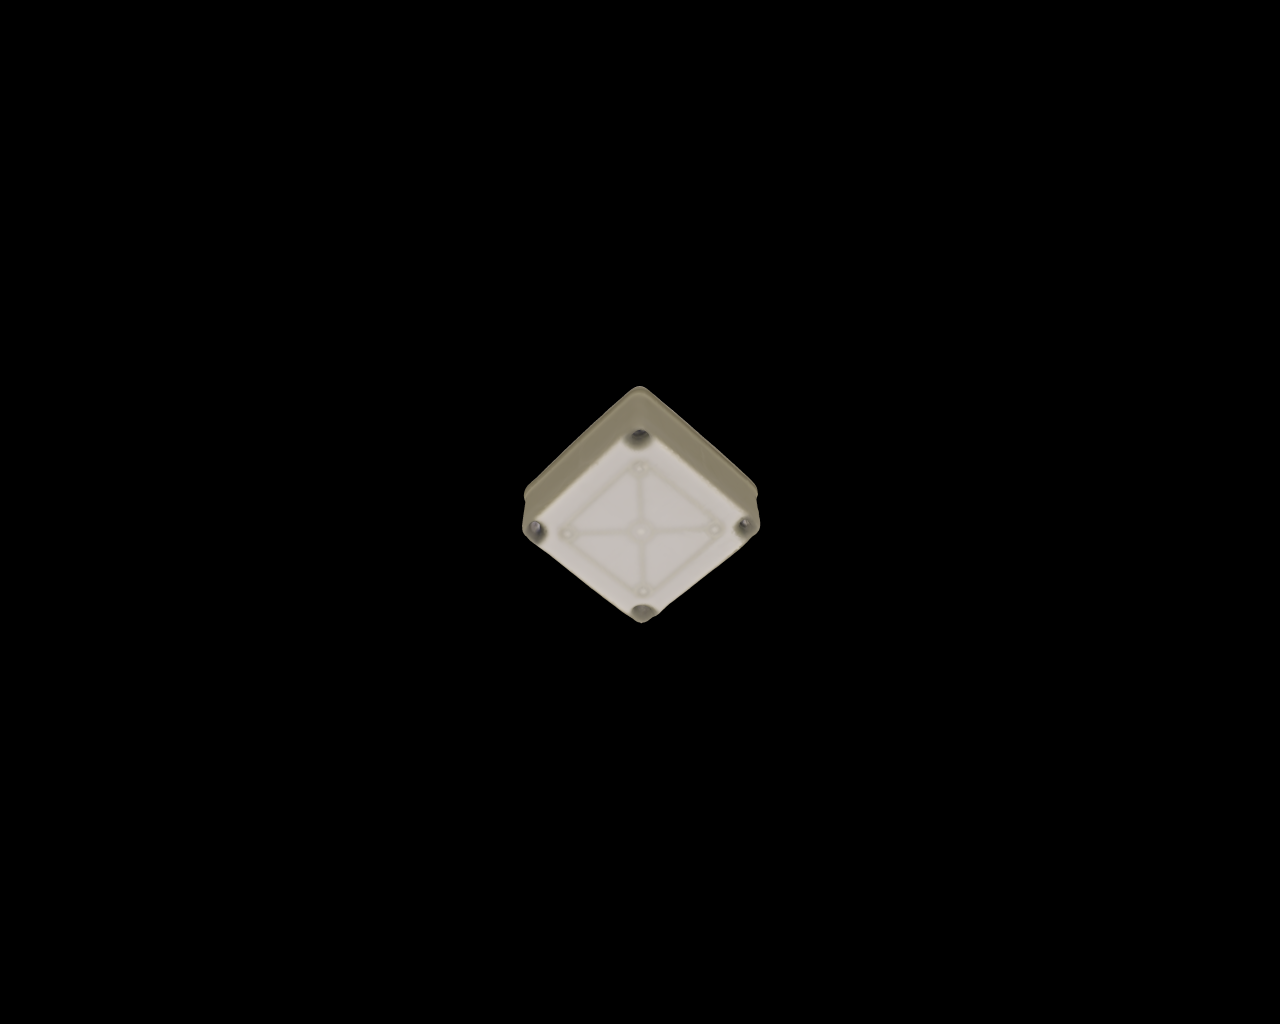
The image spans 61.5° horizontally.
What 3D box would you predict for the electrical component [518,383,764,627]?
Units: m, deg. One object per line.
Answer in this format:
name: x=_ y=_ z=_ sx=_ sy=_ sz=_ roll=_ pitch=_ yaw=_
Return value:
electrical component: x=0.001 y=-0.003 z=0.650 sx=0.108 sy=0.108 sz=0.056 roll=39 pitch=24 yaw=-22
